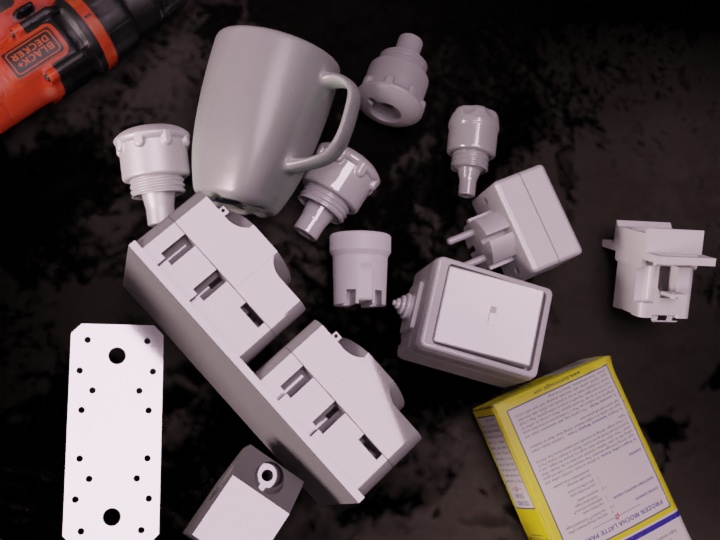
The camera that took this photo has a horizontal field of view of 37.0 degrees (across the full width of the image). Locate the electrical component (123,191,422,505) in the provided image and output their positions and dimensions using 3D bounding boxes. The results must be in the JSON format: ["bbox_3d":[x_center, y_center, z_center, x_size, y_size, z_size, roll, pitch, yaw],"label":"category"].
[{"bbox_3d":[-0.054,0.048,0.637,0.060,0.105,0.186,-42,90,-19],"label":"electrical component"}]

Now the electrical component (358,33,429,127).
[{"bbox_3d":[0.026,-0.132,0.732,0.048,0.048,0.062,22,66,-8],"label":"electrical component"}]

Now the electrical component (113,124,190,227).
[{"bbox_3d":[-0.128,-0.059,0.676,0.048,0.048,0.062,-6,86,-15],"label":"electrical component"}]

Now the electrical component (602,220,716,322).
[{"bbox_3d":[0.200,0.001,0.732,0.042,0.081,0.063,3,99,-13],"label":"electrical component"}]

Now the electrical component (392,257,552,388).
[{"bbox_3d":[0.069,0.032,0.695,0.096,0.061,0.061,17,74,-10],"label":"electrical component"}]

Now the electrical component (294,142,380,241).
[{"bbox_3d":[-0.020,-0.049,0.701,0.048,0.048,0.062,33,78,-5],"label":"electrical component"}]

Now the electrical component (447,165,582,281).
[{"bbox_3d":[0.095,-0.023,0.722,0.077,0.047,0.065,-22,83,-18],"label":"electrical component"}]

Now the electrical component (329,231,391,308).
[{"bbox_3d":[0.000,0.000,0.697,0.040,0.040,0.046,2,83,-14],"label":"electrical component"}]

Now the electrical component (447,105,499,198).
[{"bbox_3d":[0.076,-0.080,0.737,0.035,0.035,0.061,10,78,-12],"label":"electrical component"}]
